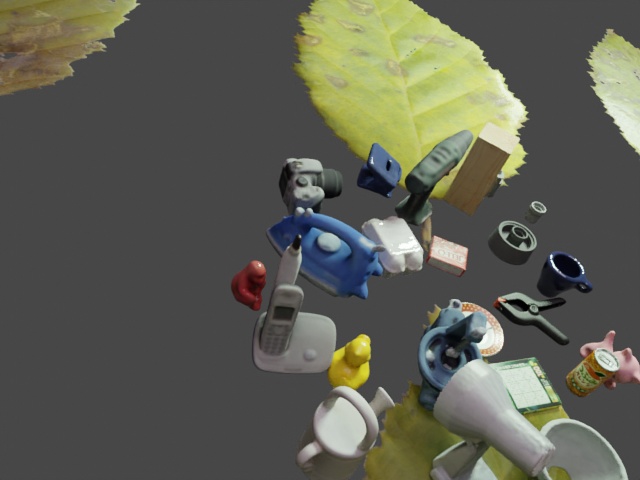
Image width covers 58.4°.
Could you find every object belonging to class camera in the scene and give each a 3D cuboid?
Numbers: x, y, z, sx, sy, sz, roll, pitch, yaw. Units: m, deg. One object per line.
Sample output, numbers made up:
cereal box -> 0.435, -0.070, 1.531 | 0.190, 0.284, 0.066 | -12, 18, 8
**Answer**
camera -> -0.012, -0.124, 1.300 | 0.137, 0.101, 0.143 | -2, 49, -22

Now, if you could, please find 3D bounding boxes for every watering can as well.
watering can -> 0.038, 0.283, 0.869 | 0.101, 0.194, 0.173 | 31, 45, 10

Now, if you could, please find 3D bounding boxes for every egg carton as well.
egg carton -> 0.159, 0.014, 1.256 | 0.107, 0.069, 0.150 | -8, 52, -27

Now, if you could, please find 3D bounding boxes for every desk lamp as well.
desk lamp -> 0.260, 0.321, 0.901 | 0.118, 0.213, 0.202 | -19, 57, -33

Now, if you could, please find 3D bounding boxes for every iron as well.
iron -> 0.011, 0.004, 1.159 | 0.258, 0.141, 0.119 | 30, 45, 8

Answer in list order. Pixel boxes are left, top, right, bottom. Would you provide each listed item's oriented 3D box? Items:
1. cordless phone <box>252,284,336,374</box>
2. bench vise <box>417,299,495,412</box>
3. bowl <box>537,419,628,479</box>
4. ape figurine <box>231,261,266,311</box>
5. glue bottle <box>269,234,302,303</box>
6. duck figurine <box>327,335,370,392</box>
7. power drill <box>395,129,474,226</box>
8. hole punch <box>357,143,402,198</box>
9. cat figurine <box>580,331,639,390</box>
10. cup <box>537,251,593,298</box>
cordless phone -> -0.035, 0.147, 0.976 | 0.148, 0.185, 0.094 | 5, 47, -16
bench vise -> 0.234, 0.173, 1.027 | 0.122, 0.219, 0.207 | 8, 46, -13
bowl -> 0.435, 0.402, 0.990 | 0.167, 0.074, 0.167 | 11, 46, -11
ape figurine -> -0.127, 0.077, 1.075 | 0.076, 0.092, 0.078 | 37, 47, 15
glue bottle -> -0.058, 0.049, 1.069 | 0.037, 0.173, 0.078 | 15, 45, -6
duck figurine -> 0.059, 0.214, 1.019 | 0.077, 0.086, 0.105 | 29, 45, 7
power drill -> 0.260, -0.142, 1.343 | 0.075, 0.208, 0.230 | 37, 47, 16
hole punch -> 0.155, -0.175, 1.418 | 0.101, 0.091, 0.109 | 20, 45, -1
cat figurine -> 0.601, 0.247, 1.168 | 0.067, 0.118, 0.128 | 13, 45, -8
cup -> 0.552, 0.096, 1.308 | 0.117, 0.095, 0.092 | 40, 48, 18
